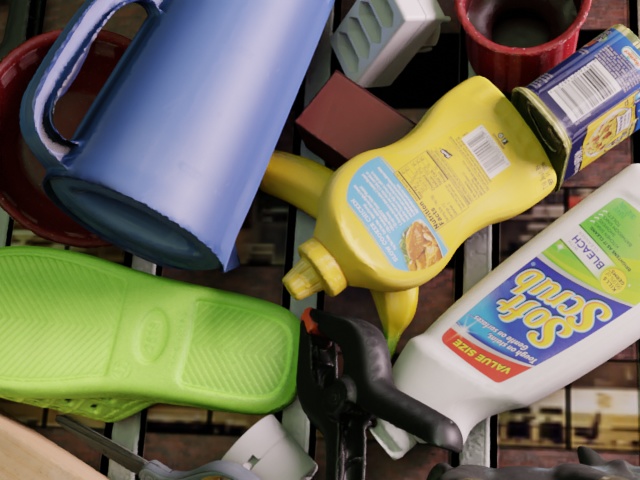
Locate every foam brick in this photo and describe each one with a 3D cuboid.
[{"bbox_3d":[0.029,-0.076,0.777,0.078,0.053,0.051,37,82,18],"label":"foam brick"}]

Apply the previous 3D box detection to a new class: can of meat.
[{"bbox_3d":[0.180,-0.089,0.729,0.084,0.102,0.057,-35,71,-4],"label":"can of meat"}]

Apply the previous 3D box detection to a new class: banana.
[{"bbox_3d":[0.012,-0.007,0.768,0.069,0.037,0.198,-36,70,-4],"label":"banana"}]

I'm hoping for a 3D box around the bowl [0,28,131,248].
[{"bbox_3d":[-0.175,-0.072,0.792,0.161,0.055,0.162,2,84,-21],"label":"bowl"}]

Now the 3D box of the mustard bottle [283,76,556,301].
[{"bbox_3d":[0.057,-0.021,0.714,0.191,0.058,0.096,-35,89,-10],"label":"mustard bottle"}]

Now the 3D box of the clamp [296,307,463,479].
[{"bbox_3d":[0.019,0.117,0.695,0.120,0.039,0.172,-52,37,14],"label":"clamp"}]

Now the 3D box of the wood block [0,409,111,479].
[{"bbox_3d":[-0.226,0.169,0.729,0.206,0.091,0.090,27,80,16],"label":"wood block"}]

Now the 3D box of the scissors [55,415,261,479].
[{"bbox_3d":[-0.103,0.153,0.722,0.202,0.096,0.016,35,42,17],"label":"scissors"}]

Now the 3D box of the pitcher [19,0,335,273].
[{"bbox_3d":[-0.085,-0.111,0.730,0.145,0.149,0.242,20,72,11],"label":"pitcher"}]

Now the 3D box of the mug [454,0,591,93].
[{"bbox_3d":[0.135,-0.163,0.770,0.117,0.081,0.093,37,82,18],"label":"mug"}]

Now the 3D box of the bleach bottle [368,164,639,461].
[{"bbox_3d":[0.143,0.063,0.710,0.251,0.068,0.103,-39,71,-1],"label":"bleach bottle"}]

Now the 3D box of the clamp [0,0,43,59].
[{"bbox_3d":[-0.223,-0.125,0.848,0.165,0.036,0.210,30,80,15],"label":"clamp"}]
